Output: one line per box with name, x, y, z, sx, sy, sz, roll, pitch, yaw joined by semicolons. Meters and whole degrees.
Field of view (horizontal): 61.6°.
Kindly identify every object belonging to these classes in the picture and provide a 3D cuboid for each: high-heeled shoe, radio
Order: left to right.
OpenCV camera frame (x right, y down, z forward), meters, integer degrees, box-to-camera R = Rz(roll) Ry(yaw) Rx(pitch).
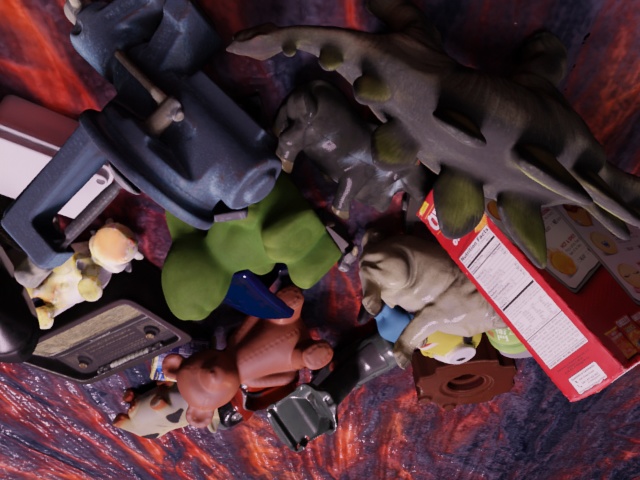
high-heeled shoe;-0.362;0.013;0.531;0.086;0.249;0.145;-35;159;-26
radio;-0.288;0.117;0.723;0.230;0.073;0.131;-24;137;23

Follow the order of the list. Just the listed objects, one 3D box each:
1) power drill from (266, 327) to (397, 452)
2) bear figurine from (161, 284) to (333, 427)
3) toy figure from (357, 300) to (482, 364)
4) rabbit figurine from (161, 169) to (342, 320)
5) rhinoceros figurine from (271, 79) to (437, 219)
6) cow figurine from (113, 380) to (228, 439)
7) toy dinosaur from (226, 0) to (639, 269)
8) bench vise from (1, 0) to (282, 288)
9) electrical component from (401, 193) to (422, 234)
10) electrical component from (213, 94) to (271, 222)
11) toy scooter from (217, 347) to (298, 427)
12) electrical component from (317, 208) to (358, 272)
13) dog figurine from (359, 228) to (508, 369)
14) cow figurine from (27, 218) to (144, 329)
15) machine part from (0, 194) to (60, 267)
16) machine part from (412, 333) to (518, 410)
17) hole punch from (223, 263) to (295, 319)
power drill;0.017;0.218;0.786;0.232;0.086;0.207;-41;166;34
bear figurine;-0.101;0.156;0.710;0.196;0.120;0.132;-22;168;-23
toy figure;0.143;0.110;0.736;0.180;0.089;0.082;25;175;-17
rabbit figurine;-0.091;-0.002;0.524;0.170;0.159;0.121;-37;161;0
rhinoceros figurine;0.042;-0.083;0.519;0.190;0.073;0.112;30;119;-30
cow figurine;-0.239;0.287;0.919;0.195;0.085;0.127;-28;127;23
toy dinosaur;0.156;-0.077;0.431;0.471;0.199;0.105;13;140;-15
bench vise;-0.156;-0.072;0.400;0.223;0.129;0.240;44;94;0
electrical component;0.123;-0.041;0.603;0.063;0.021;0.093;0;140;-2
electrical component;-0.084;-0.074;0.480;0.075;0.119;0.047;-7;137;8
toy scooter;-0.091;0.218;0.851;0.135;0.075;0.183;-9;131;-25
electrical component;-0.001;-0.001;0.625;0.078;0.045;0.102;-24;135;21
dog figurine;0.152;0.035;0.591;0.191;0.121;0.172;-29;96;26
cow figurine;-0.262;0.028;0.618;0.167;0.098;0.068;-29;101;18
machine part;-0.371;0.013;0.599;0.243;0.079;0.079;-29;133;28
machine part;0.237;0.219;0.886;0.179;0.056;0.179;-2;138;-2
hole punch;-0.094;0.043;0.643;0.116;0.092;0.142;-18;141;23
